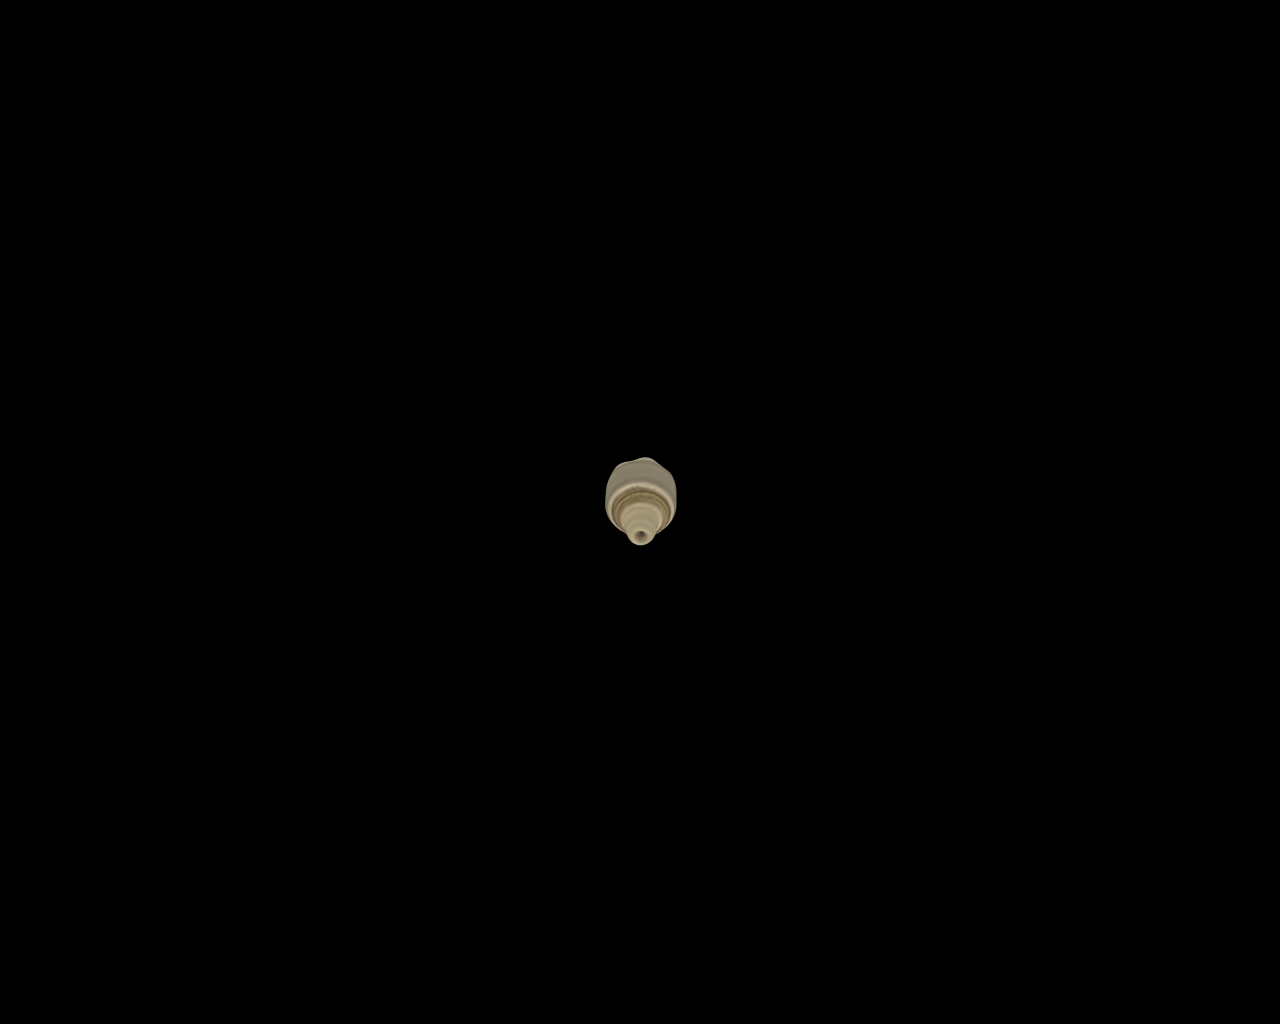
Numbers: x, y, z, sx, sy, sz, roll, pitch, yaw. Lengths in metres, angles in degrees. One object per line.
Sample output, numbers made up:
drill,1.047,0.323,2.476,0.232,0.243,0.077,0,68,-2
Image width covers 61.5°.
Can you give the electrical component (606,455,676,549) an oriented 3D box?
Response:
electrical component,0.001,-0.003,0.650,0.043,0.043,0.062,0,35,0
